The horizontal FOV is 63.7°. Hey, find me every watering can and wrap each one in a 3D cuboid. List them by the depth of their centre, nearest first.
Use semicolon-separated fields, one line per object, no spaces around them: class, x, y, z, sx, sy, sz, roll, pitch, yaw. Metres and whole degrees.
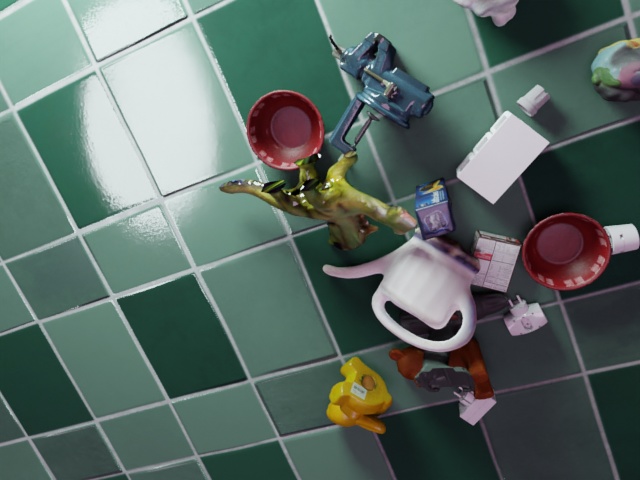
watering can;0.176;0.072;1.056;0.351;0.103;0.224;34;90;31

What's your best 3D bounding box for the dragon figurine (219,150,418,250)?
dragon figurine;0.003;-0.052;1.043;0.409;0.125;0.238;-1;136;37

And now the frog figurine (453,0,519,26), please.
frog figurine;0.294;-0.459;0.894;0.158;0.125;0.136;29;107;-39
